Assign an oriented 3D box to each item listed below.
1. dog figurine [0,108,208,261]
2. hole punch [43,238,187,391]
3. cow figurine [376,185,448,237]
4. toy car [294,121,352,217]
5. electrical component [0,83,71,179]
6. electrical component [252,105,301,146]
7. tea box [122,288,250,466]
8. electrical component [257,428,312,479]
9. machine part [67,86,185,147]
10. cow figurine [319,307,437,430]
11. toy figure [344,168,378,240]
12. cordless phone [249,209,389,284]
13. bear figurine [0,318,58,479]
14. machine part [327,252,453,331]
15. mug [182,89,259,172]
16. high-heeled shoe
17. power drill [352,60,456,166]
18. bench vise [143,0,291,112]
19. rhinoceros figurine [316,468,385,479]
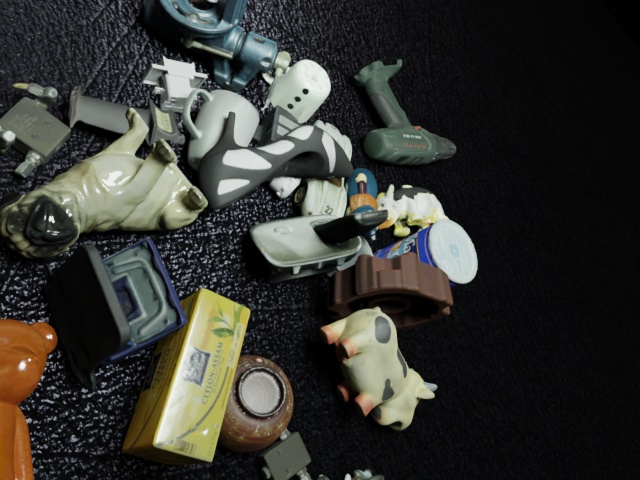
[{"bbox_3d":[-0.241,-0.031,0.618,0.190,0.121,0.172,-40,137,-11],"label":"dog figurine"},{"bbox_3d":[-0.215,0.067,0.560,0.092,0.116,0.142,-16,77,-56],"label":"hole punch"},{"bbox_3d":[0.146,-0.059,0.943,0.167,0.068,0.098,4,61,-41],"label":"cow figurine"},{"bbox_3d":[0.009,-0.108,0.863,0.073,0.056,0.202,26,56,-28],"label":"toy car"},{"bbox_3d":[-0.330,-0.129,0.606,0.078,0.045,0.102,41,50,-15],"label":"electrical component"},{"bbox_3d":[-0.071,-0.166,0.835,0.119,0.048,0.075,28,53,-28],"label":"electrical component"},{"bbox_3d":[-0.144,0.150,0.587,0.068,0.098,0.170,28,52,-27],"label":"tea box"},{"bbox_3d":[-0.046,0.270,0.660,0.063,0.021,0.094,-19,82,-42],"label":"electrical component"},{"bbox_3d":[-0.246,-0.156,0.682,0.139,0.039,0.084,6,43,-33],"label":"machine part"},{"bbox_3d":[0.087,0.182,0.749,0.127,0.086,0.194,-27,113,-22],"label":"cow figurine"},{"bbox_3d":[0.067,-0.057,0.866,0.064,0.058,0.154,51,26,-31],"label":"toy figure"},{"bbox_3d":[-0.002,-0.003,0.701,0.146,0.184,0.088,-9,84,-24],"label":"cordless phone"},{"bbox_3d":[-0.276,0.154,0.464,0.120,0.132,0.196,40,50,-48],"label":"bear figurine"},{"bbox_3d":[0.097,0.079,0.771,0.179,0.179,0.056,20,55,-31],"label":"machine part"},{"bbox_3d":[-0.144,-0.146,0.736,0.109,0.081,0.107,44,53,-48],"label":"mug"},{"bbox_3d":[-0.046,-0.082,0.729,0.248,0.086,0.145,15,65,-33],"label":"high-heeled shoe"},{"bbox_3d":[0.156,-0.239,1.040,0.232,0.086,0.207,-17,88,-40],"label":"power drill"},{"bbox_3d":[-0.129,-0.319,0.744,0.224,0.240,0.129,30,55,-5],"label":"bench vise"},{"bbox_3d":[0.069,0.350,0.679,0.190,0.073,0.112,28,55,-26],"label":"rhinoceros figurine"}]
